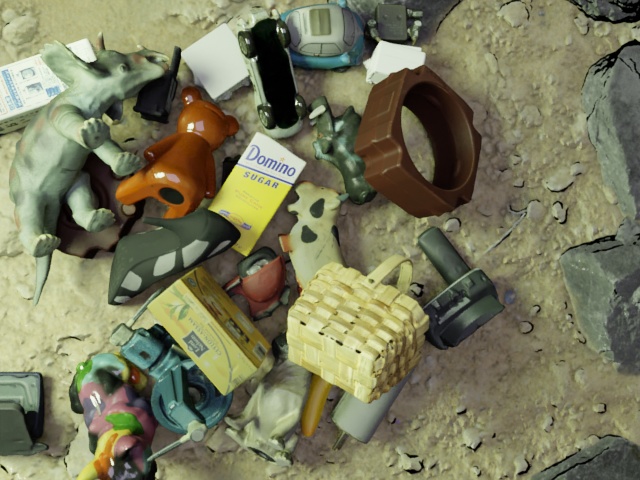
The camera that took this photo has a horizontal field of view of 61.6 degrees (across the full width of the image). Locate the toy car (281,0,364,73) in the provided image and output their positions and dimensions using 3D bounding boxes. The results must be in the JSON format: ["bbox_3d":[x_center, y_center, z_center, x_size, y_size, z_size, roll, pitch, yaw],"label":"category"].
[{"bbox_3d":[0.000,-0.336,0.867,0.162,0.103,0.109,-2,90,-9],"label":"toy car"}]

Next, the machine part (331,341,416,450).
[{"bbox_3d":[0.093,0.244,0.893,0.079,0.079,0.243,34,85,-6],"label":"machine part"}]

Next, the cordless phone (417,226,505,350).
[{"bbox_3d":[0.206,0.079,0.916,0.146,0.088,0.184,-36,83,-5],"label":"cordless phone"}]

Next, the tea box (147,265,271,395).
[{"bbox_3d":[-0.157,0.128,0.785,0.068,0.098,0.169,-40,92,11],"label":"tea box"}]

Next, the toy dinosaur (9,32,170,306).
[{"bbox_3d":[-0.367,-0.112,0.758,0.192,0.131,0.404,47,106,28],"label":"toy dinosaur"}]

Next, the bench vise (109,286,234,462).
[{"bbox_3d":[-0.209,0.209,0.784,0.129,0.241,0.223,-37,111,-9],"label":"bench vise"}]

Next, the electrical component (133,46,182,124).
[{"bbox_3d":[-0.254,-0.249,0.849,0.048,0.075,0.119,11,93,-7],"label":"electrical component"}]

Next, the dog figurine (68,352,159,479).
[{"bbox_3d":[-0.301,0.264,0.773,0.108,0.219,0.191,-34,95,-9],"label":"dog figurine"}]

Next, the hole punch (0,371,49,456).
[{"bbox_3d":[-0.489,0.265,0.825,0.142,0.092,0.115,1,120,-10],"label":"hole punch"}]

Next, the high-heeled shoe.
[{"bbox_3d":[-0.231,0.035,0.826,0.145,0.248,0.086,12,49,-32],"label":"high-heeled shoe"}]

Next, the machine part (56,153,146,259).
[{"bbox_3d":[-0.371,-0.058,0.845,0.179,0.056,0.179,0,90,-6],"label":"machine part"}]

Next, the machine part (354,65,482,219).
[{"bbox_3d":[0.157,-0.151,0.847,0.201,0.087,0.201,30,63,-29],"label":"machine part"}]

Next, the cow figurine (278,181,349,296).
[{"bbox_3d":[-0.002,-0.003,0.876,0.127,0.085,0.194,-19,96,-8],"label":"cow figurine"}]

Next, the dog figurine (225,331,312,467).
[{"bbox_3d":[-0.055,0.252,0.877,0.121,0.172,0.190,27,55,8],"label":"dog figurine"}]

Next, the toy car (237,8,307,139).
[{"bbox_3d":[-0.075,-0.257,0.845,0.073,0.056,0.201,-23,121,-15],"label":"toy car"}]

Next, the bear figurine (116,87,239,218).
[{"bbox_3d":[-0.214,-0.131,0.838,0.120,0.132,0.196,33,46,-29],"label":"bear figurine"}]

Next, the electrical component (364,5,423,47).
[{"bbox_3d":[0.126,-0.361,0.910,0.102,0.045,0.078,5,91,-7],"label":"electrical component"}]

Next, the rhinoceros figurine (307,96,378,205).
[{"bbox_3d":[0.047,-0.151,0.892,0.112,0.073,0.190,-27,94,1],"label":"rhinoceros figurine"}]

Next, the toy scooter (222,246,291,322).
[{"bbox_3d":[-0.117,0.105,0.868,0.184,0.075,0.135,-33,94,-3],"label":"toy scooter"}]

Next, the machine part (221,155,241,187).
[{"bbox_3d":[-0.140,-0.071,0.883,0.084,0.039,0.138,5,91,-2],"label":"machine part"}]
